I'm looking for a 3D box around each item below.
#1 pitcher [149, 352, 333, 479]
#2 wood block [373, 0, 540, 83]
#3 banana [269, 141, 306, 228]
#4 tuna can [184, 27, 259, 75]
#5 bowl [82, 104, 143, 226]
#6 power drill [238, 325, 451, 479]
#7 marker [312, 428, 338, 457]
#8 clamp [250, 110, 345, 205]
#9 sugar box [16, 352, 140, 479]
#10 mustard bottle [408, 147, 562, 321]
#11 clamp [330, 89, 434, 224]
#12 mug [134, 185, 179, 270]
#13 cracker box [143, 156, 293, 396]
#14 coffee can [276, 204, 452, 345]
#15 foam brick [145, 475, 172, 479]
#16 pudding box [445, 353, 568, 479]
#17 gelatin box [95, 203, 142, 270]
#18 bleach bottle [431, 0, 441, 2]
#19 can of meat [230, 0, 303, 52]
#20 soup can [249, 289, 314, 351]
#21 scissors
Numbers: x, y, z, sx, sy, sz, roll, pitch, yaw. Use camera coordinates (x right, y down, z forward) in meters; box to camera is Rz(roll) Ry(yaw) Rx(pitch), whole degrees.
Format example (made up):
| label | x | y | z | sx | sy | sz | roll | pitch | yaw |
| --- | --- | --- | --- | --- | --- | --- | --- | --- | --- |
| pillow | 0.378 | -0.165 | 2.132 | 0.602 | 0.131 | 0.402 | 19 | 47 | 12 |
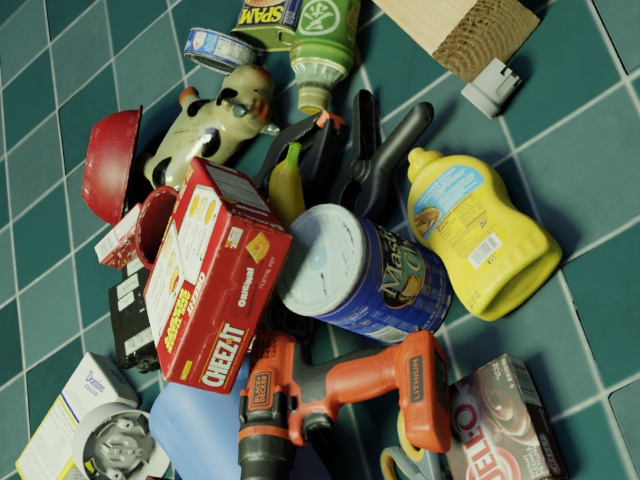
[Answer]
| label | x | y | z | sx | sy | sz | roll | pitch | yaw |
| --- | --- | --- | --- | --- | --- | --- | --- | --- | --- |
| pitcher | -0.059 | 0.241 | 1.021 | 0.145 | 0.149 | 0.243 | -32 | 51 | -9 |
| wood block | 0.112 | -0.252 | 1.073 | 0.091 | 0.090 | 0.206 | -51 | 47 | 15 |
| banana | -0.015 | 0.002 | 1.097 | 0.070 | 0.037 | 0.198 | -35 | 73 | 66 |
| tuna can | -0.118 | -0.222 | 1.272 | 0.086 | 0.086 | 0.034 | 16 | 87 | 44 |
| bowl | -0.258 | -0.092 | 1.311 | 0.162 | 0.055 | 0.162 | -171 | 90 | -80 |
| power drill | 0.017 | 0.155 | 0.926 | 0.188 | 0.057 | 0.184 | -9 | 56 | 18 |
| marker | -0.015 | 0.171 | 1.074 | 0.020 | 0.020 | 0.121 | -50 | 48 | 16 |
| clamp | -0.051 | -0.061 | 1.183 | 0.210 | 0.036 | 0.165 | -56 | 47 | 16 |
| sugar box | -0.293 | 0.233 | 1.285 | 0.176 | 0.048 | 0.093 | -54 | 47 | 8 |
| mustard bottle | 0.134 | -0.022 | 0.986 | 0.096 | 0.058 | 0.192 | -47 | 49 | 17 |
| clamp | 0.057 | -0.072 | 1.084 | 0.120 | 0.039 | 0.171 | 8 | 84 | 60 |
| mug | -0.139 | -0.014 | 1.175 | 0.117 | 0.081 | 0.093 | -42 | 52 | 33 |
| cracker box | -0.104 | 0.028 | 1.024 | 0.164 | 0.072 | 0.214 | -68 | 21 | 12 |
| coffee can | 0.041 | 0.035 | 0.990 | 0.103 | 0.140 | 0.103 | -17 | 63 | 37 |
| foam brick | -0.166 | 0.299 | 1.140 | 0.053 | 0.051 | 0.078 | 20 | 87 | 46 |
| pudding box | 0.150 | 0.167 | 0.911 | 0.090 | 0.039 | 0.113 | -35 | 53 | 29 |
| gelatin box | -0.213 | 0.001 | 1.281 | 0.089 | 0.073 | 0.030 | -42 | 52 | 21 |
| bleach bottle | 0.188 | -0.300 | 0.964 | 0.250 | 0.068 | 0.103 | -44 | 44 | -16 |
| can of meat | -0.046 | -0.271 | 1.247 | 0.102 | 0.057 | 0.084 | 7 | 76 | 43 |
| soup can | -0.066 | 0.088 | 1.118 | 0.102 | 0.068 | 0.068 | -10 | 67 | 40 |
| scissors | 0.106 | 0.207 | 0.904 | 0.202 | 0.016 | 0.096 | 22 | 109 | 62 |
